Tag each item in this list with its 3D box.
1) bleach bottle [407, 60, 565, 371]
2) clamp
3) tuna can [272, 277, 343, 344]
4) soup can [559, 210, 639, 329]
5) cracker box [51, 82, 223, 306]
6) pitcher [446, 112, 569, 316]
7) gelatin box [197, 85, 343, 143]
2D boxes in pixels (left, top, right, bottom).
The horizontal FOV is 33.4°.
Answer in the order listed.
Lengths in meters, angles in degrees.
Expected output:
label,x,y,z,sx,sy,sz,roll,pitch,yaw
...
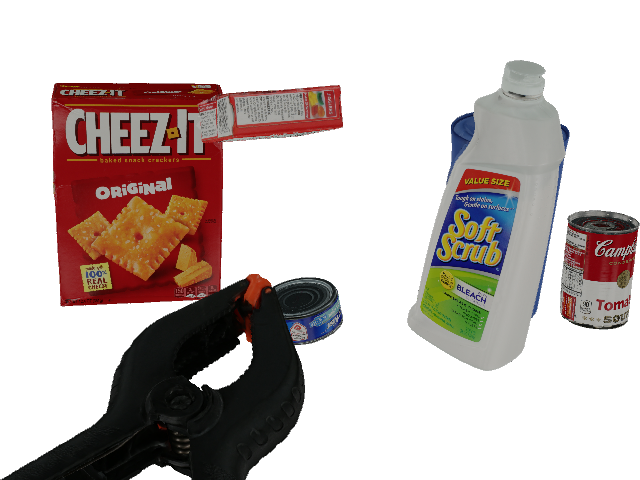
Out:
label,x,y,z,sx,sy,sz,roll,pitch,yaw
bleach bottle,0.134,-0.023,0.845,0.067,0.251,0.103,-25,42,-39
clamp,-0.047,0.081,0.417,0.120,0.039,0.171,24,49,18
tuna can,-0.021,0.073,1.117,0.086,0.034,0.086,-9,26,4
soup can,0.274,0.029,1.053,0.068,0.102,0.068,1,18,0
cracker box,-0.179,-0.044,1.059,0.164,0.214,0.072,-1,22,-11
pitcher,0.206,-0.021,1.253,0.149,0.243,0.145,-1,25,-4
gelatin box,-0.034,-0.082,0.693,0.073,0.030,0.089,-7,5,-18
